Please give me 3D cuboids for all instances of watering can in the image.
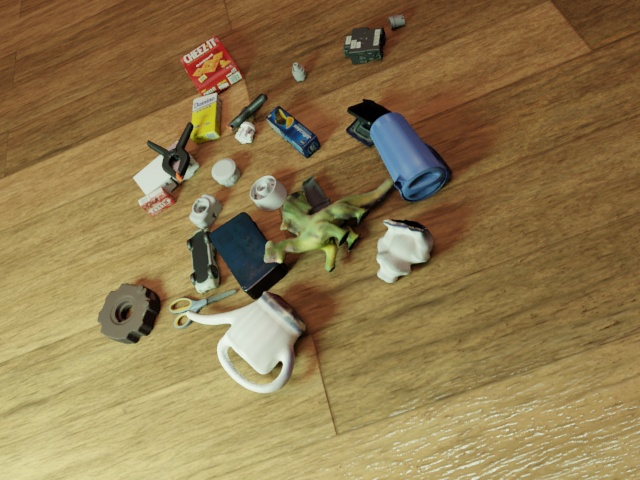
[{"bbox_3d":[-0.180,0.222,1.307,0.352,0.102,0.226,37,78,30],"label":"watering can"}]

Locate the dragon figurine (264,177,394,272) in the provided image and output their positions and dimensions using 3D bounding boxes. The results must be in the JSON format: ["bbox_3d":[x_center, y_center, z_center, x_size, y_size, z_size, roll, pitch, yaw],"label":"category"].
[{"bbox_3d":[0.004,-0.070,1.389,0.245,0.119,0.417,29,62,23],"label":"dragon figurine"}]

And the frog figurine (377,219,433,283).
[{"bbox_3d":[0.211,0.031,1.303,0.138,0.124,0.158,12,104,15],"label":"frog figurine"}]
